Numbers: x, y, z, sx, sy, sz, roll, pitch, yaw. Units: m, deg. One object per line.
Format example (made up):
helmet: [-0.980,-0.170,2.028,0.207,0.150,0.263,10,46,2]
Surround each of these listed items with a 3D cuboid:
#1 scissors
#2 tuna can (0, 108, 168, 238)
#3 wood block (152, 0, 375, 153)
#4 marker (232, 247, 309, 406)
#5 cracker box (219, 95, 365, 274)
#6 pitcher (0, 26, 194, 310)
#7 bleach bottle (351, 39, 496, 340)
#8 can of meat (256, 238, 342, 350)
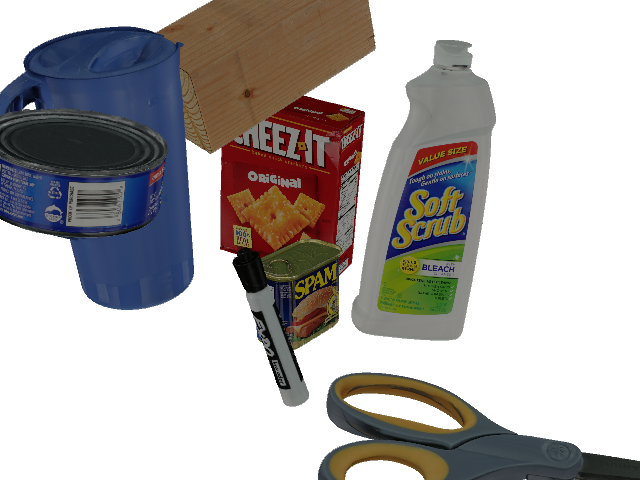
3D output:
scissors: [0.087,0.103,0.449,0.202,0.016,0.096,16,33,23]
tuna can: [-0.116,-0.033,0.503,0.086,0.034,0.086,8,23,-4]
wood block: [-0.056,-0.182,1.005,0.205,0.091,0.090,-35,46,-24]
marker: [-0.033,0.058,0.717,0.020,0.121,0.020,-14,25,7]
cracker box: [-0.039,-0.069,1.315,0.164,0.214,0.072,17,33,21]
pitcher: [-0.189,-0.059,0.962,0.149,0.243,0.145,0,29,6]
bleach bottle: [0.088,-0.042,0.900,0.102,0.251,0.068,5,20,-1]
can of meat: [-0.023,0.055,1.098,0.058,0.084,0.101,16,27,35]
